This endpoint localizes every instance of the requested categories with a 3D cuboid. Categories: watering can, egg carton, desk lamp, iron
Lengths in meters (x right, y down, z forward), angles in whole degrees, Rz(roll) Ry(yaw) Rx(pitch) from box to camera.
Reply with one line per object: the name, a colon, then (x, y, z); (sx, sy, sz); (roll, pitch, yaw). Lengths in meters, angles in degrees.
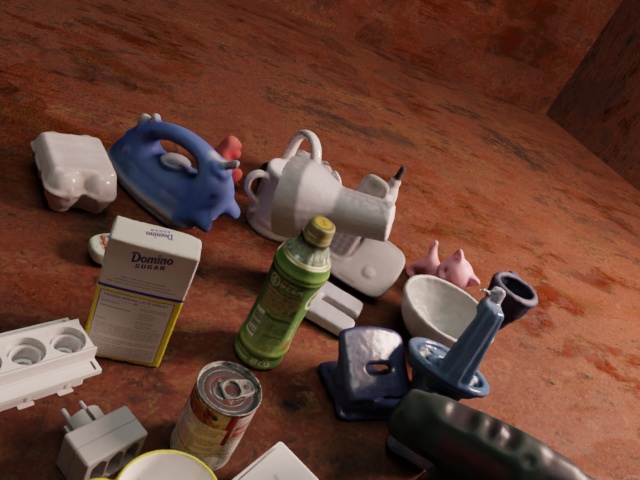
watering can: (-0.044, -0.102, 0.998); (0.100, 0.194, 0.173); (43, 33, 25)
egg carton: (-0.368, -0.104, 0.859); (0.107, 0.069, 0.150); (0, 40, -40)
desk lamp: (0.008, 0.003, 0.858); (0.203, 0.213, 0.118); (29, 30, 3)
iron: (-0.241, -0.128, 0.929); (0.258, 0.141, 0.119); (35, 30, 12)

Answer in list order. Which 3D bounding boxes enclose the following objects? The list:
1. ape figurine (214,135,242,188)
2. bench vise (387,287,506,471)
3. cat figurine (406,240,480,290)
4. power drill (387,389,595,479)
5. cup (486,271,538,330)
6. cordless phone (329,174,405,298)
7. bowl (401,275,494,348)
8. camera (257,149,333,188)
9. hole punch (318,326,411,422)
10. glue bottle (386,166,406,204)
ape figurine: (-0.174, -0.152, 1.071); (0.076, 0.092, 0.077); (12, 33, -25)
bench vise: (0.178, 0.175, 0.725); (0.122, 0.219, 0.207); (20, 30, -13)
cat figurine: (0.231, 0.056, 1.058); (0.067, 0.117, 0.127); (7, 36, -33)
power drill: (0.153, 0.263, 0.579); (0.229, 0.208, 0.076); (34, 30, 10)
cup: (0.346, 0.115, 1.084); (0.091, 0.095, 0.118); (28, 30, 0)
cordless phone: (0.088, -0.007, 0.968); (0.147, 0.185, 0.094); (31, 30, 7)
bowl: (0.198, 0.138, 0.945); (0.168, 0.074, 0.167); (21, 30, -12)
camera: (-0.051, -0.127, 1.126); (0.137, 0.100, 0.143); (10, 34, -28)
hole punch: (0.069, 0.177, 0.761); (0.109, 0.091, 0.101); (8, 35, -31)
glue bottle: (0.121, -0.070, 1.105); (0.037, 0.173, 0.078); (35, 30, 13)
